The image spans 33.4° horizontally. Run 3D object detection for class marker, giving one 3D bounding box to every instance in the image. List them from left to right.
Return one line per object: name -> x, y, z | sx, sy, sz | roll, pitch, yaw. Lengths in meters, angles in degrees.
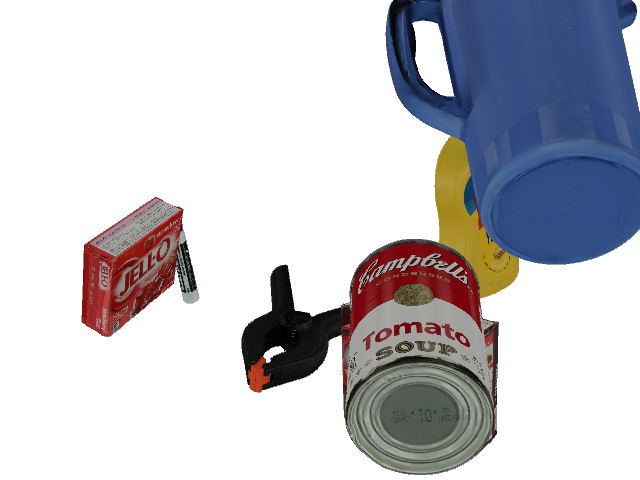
marker -> -0.156, 0.016, 1.201 | 0.020, 0.121, 0.020 | -6, 30, 4

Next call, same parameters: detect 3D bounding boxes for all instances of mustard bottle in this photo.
mustard bottle -> 0.151, -0.044, 1.033 | 0.096, 0.192, 0.058 | -21, 25, -38

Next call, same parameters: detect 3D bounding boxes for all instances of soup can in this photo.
soup can -> 0.046, 0.054, 0.513 | 0.068, 0.068, 0.102 | 0, 31, 4

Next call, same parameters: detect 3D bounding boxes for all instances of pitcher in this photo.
pitcher -> 0.142, -0.104, 0.735 | 0.149, 0.243, 0.144 | -31, -53, 29

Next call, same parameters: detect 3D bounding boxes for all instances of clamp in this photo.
clamp -> -0.029, 0.078, 1.001 | 0.120, 0.039, 0.171 | 18, 32, 29

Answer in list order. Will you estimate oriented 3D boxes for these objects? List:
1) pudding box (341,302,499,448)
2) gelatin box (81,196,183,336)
pudding box -> 0.069, 0.092, 0.752 | 0.114, 0.090, 0.039 | 9, 21, 33
gelatin box -> -0.141, 0.019, 0.801 | 0.030, 0.073, 0.089 | 24, 36, 17
